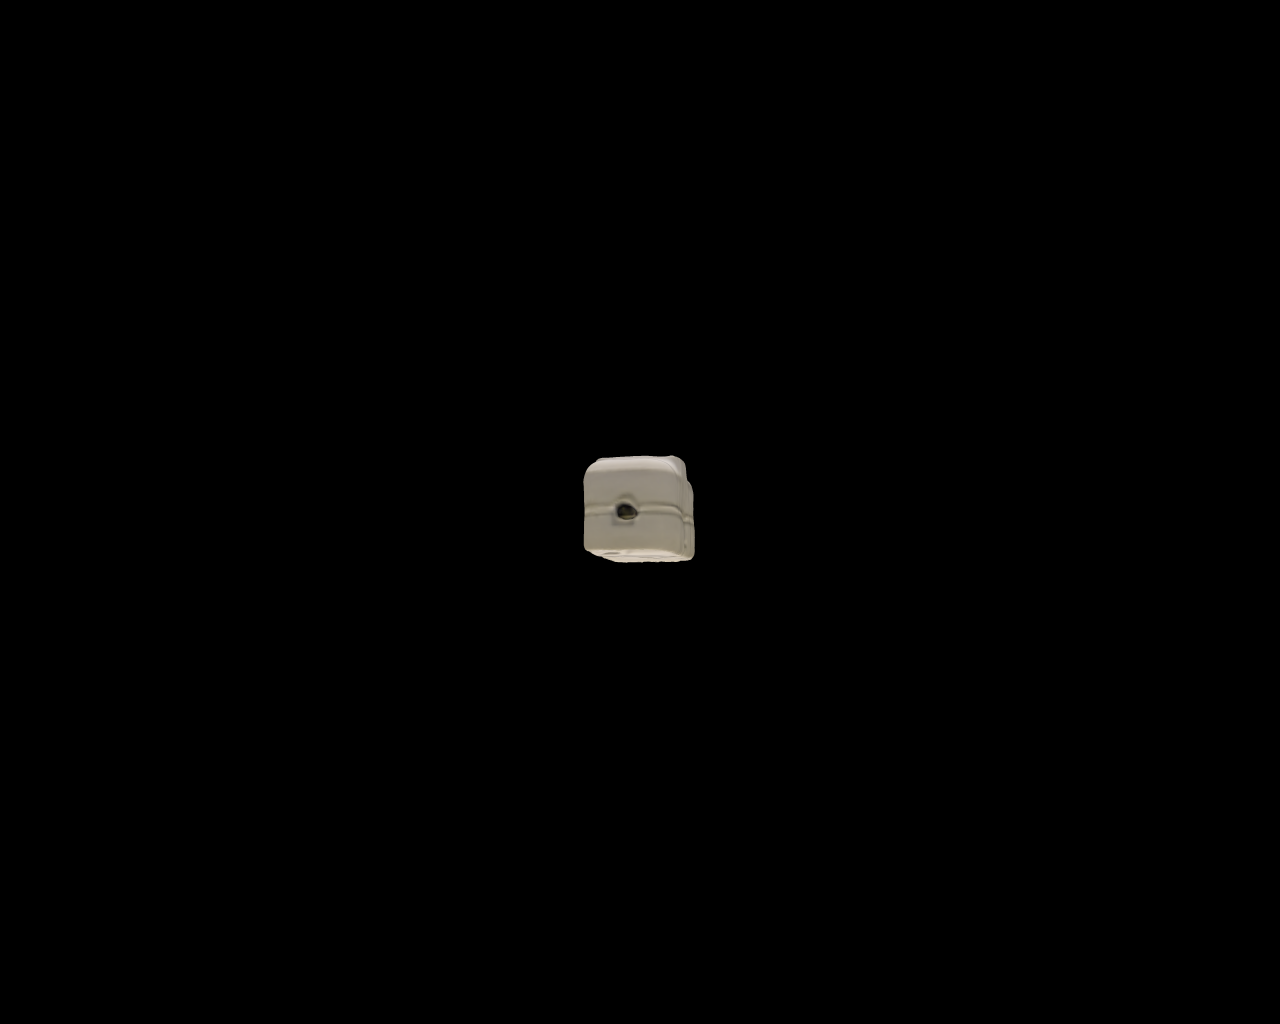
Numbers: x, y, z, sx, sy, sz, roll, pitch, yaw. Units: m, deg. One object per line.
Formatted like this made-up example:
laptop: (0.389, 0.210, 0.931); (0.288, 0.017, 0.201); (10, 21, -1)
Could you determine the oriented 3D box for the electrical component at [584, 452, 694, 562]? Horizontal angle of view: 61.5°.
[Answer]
electrical component: (0.001, -0.003, 0.650); (0.054, 0.059, 0.095); (-1, -7, 11)
